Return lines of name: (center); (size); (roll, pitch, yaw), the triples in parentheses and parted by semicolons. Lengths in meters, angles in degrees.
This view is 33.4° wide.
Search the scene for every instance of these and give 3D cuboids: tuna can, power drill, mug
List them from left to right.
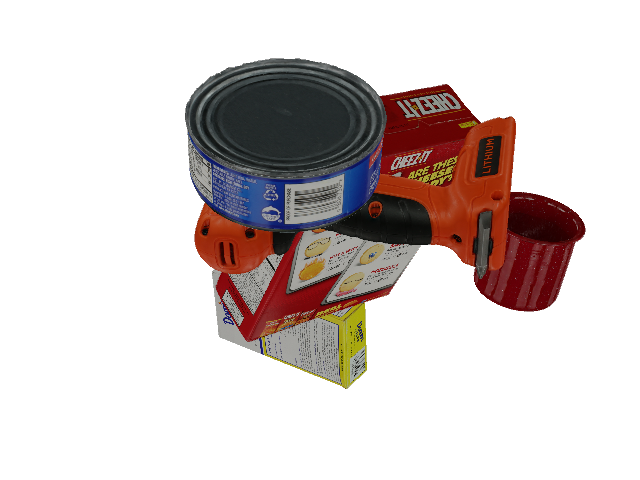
tuna can: (-0.015, -0.042, 0.464); (0.086, 0.034, 0.086); (1, 42, -1)
power drill: (0.027, -0.045, 0.672); (0.188, 0.057, 0.184); (3, 42, 10)
mug: (0.185, 0.006, 1.004); (0.093, 0.081, 0.117); (-8, 36, -27)

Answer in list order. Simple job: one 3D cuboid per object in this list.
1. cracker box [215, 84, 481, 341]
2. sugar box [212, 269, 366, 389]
cracker box: (0.020, -0.022, 0.879); (0.163, 0.072, 0.214); (-16, -32, -35)
sugar box: (-0.034, 0.086, 1.150); (0.176, 0.093, 0.048); (21, 38, 32)
